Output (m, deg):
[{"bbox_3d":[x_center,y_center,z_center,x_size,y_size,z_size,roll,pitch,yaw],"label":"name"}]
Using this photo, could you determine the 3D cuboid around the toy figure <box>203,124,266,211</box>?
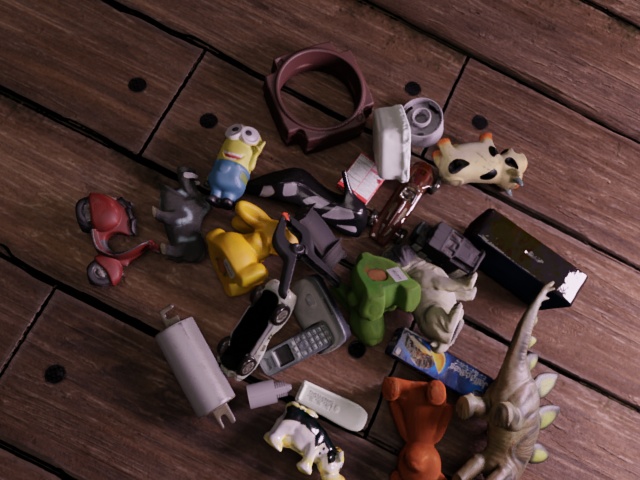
[{"bbox_3d":[-0.172,-0.145,1.056,0.082,0.089,0.180,22,73,-20],"label":"toy figure"}]

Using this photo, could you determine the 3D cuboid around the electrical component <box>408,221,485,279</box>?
[{"bbox_3d":[0.241,0.019,1.060,0.134,0.115,0.058,34,73,0],"label":"electrical component"}]

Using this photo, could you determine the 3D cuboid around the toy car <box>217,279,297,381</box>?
[{"bbox_3d":[-0.119,0.165,0.988,0.074,0.056,0.201,37,98,27],"label":"toy car"}]

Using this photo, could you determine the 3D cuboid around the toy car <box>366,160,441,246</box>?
[{"bbox_3d":[0.172,-0.079,1.107,0.089,0.053,0.202,36,74,-1],"label":"toy car"}]

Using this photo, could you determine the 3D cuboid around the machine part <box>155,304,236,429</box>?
[{"bbox_3d":[-0.228,0.230,0.974,0.079,0.079,0.243,-30,83,-12],"label":"machine part"}]

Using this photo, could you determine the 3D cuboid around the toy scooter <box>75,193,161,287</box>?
[{"bbox_3d":[-0.377,-0.009,1.013,0.135,0.075,0.184,-13,81,-11],"label":"toy scooter"}]

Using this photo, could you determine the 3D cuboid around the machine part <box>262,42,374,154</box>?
[{"bbox_3d":[-0.004,-0.296,1.118,0.201,0.087,0.201,-21,81,-10],"label":"machine part"}]

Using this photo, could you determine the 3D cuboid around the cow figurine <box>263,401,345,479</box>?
[{"bbox_3d":[-0.011,0.373,0.975,0.167,0.068,0.098,36,70,1],"label":"cow figurine"}]

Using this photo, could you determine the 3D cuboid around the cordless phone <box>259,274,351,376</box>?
[{"bbox_3d":[-0.047,0.162,1.015,0.184,0.088,0.146,-29,82,1],"label":"cordless phone"}]

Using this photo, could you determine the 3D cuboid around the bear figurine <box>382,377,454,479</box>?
[{"bbox_3d":[0.174,0.354,0.973,0.120,0.131,0.196,1,71,24],"label":"bear figurine"}]

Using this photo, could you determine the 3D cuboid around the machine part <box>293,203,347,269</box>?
[{"bbox_3d":[-0.002,-0.003,1.048,0.084,0.039,0.138,-40,109,-30],"label":"machine part"}]

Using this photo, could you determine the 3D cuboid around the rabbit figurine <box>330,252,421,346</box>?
[{"bbox_3d":[0.085,0.120,1.007,0.121,0.170,0.159,-17,43,-31],"label":"rabbit figurine"}]

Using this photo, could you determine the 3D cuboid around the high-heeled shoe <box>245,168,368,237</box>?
[{"bbox_3d":[-0.030,-0.067,1.089,0.249,0.086,0.145,-3,115,14],"label":"high-heeled shoe"}]

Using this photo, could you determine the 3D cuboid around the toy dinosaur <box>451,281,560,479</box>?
[{"bbox_3d":[0.344,0.305,0.968,0.198,0.105,0.470,0,103,-38],"label":"toy dinosaur"}]

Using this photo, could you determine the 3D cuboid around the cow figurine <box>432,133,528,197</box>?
[{"bbox_3d":[0.345,-0.154,1.129,0.195,0.085,0.127,-7,72,-11],"label":"cow figurine"}]

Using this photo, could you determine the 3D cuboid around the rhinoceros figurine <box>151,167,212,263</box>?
[{"bbox_3d":[-0.264,-0.049,1.036,0.112,0.073,0.190,-7,78,-7],"label":"rhinoceros figurine"}]

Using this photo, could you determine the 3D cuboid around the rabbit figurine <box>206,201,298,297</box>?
[{"bbox_3d":[-0.123,0.010,1.035,0.173,0.121,0.162,-23,71,-25],"label":"rabbit figurine"}]

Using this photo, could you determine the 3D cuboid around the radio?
[{"bbox_3d":[0.388,0.044,1.063,0.230,0.131,0.073,37,75,3],"label":"radio"}]

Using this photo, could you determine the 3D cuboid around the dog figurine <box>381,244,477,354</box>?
[{"bbox_3d":[0.185,0.107,1.030,0.191,0.121,0.172,19,59,23],"label":"dog figurine"}]

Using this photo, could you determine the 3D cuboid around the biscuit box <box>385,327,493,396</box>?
[{"bbox_3d":[0.229,0.242,1.033,0.203,0.063,0.059,29,77,1],"label":"biscuit box"}]
